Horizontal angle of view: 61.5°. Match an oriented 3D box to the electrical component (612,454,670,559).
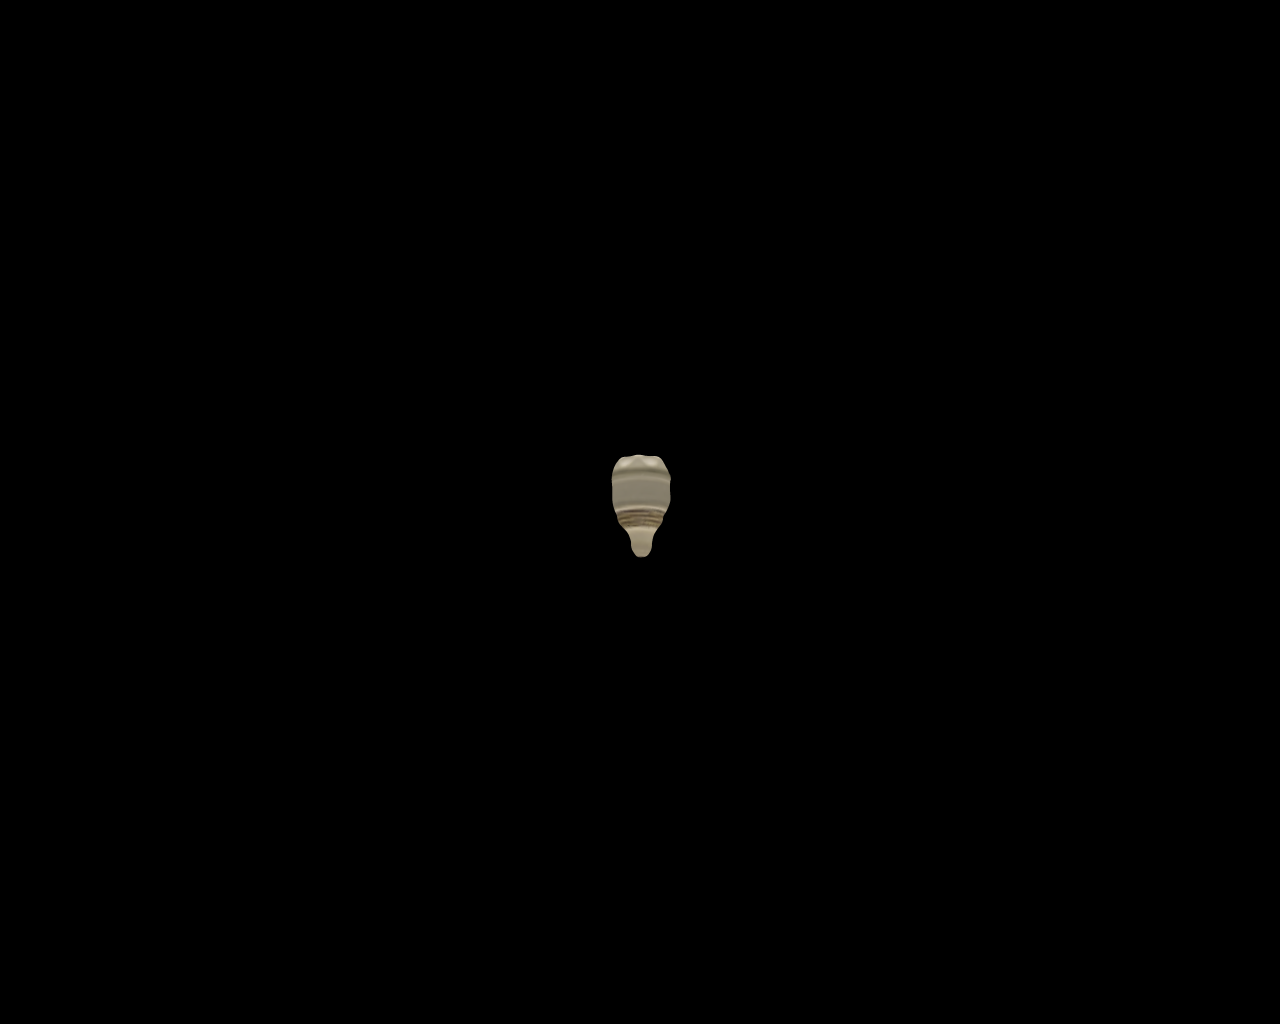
[{"bbox_3d":[0.001,-0.003,0.650,0.035,0.061,0.035,0,-9,0],"label":"electrical component"}]
